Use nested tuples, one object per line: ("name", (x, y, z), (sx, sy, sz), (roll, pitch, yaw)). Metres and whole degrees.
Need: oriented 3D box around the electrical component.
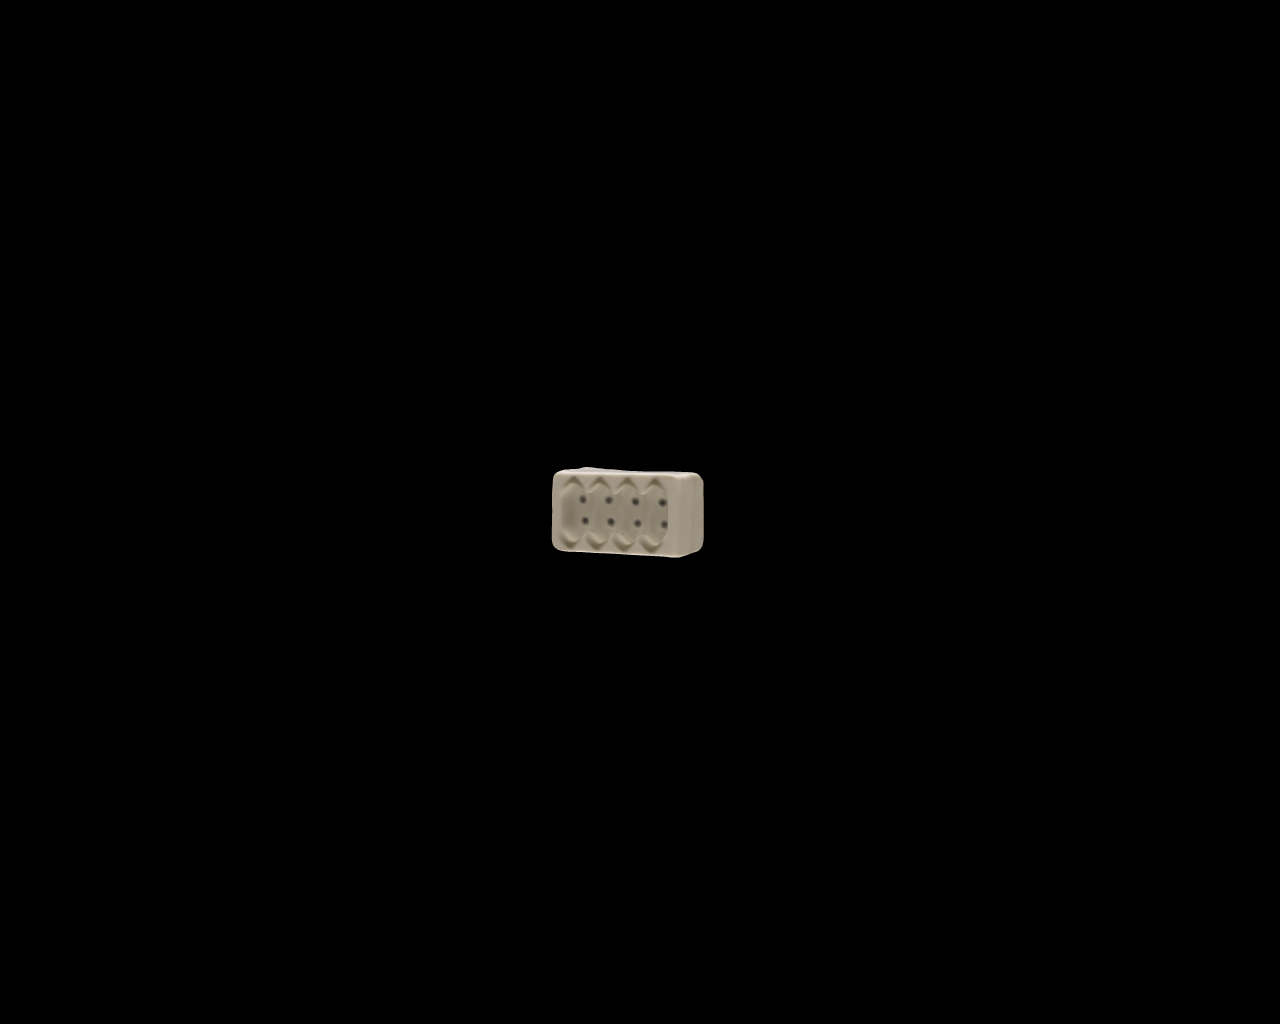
("electrical component", (0.001, -0.003, 0.650), (0.083, 0.047, 0.076), (3, 8, 26))
